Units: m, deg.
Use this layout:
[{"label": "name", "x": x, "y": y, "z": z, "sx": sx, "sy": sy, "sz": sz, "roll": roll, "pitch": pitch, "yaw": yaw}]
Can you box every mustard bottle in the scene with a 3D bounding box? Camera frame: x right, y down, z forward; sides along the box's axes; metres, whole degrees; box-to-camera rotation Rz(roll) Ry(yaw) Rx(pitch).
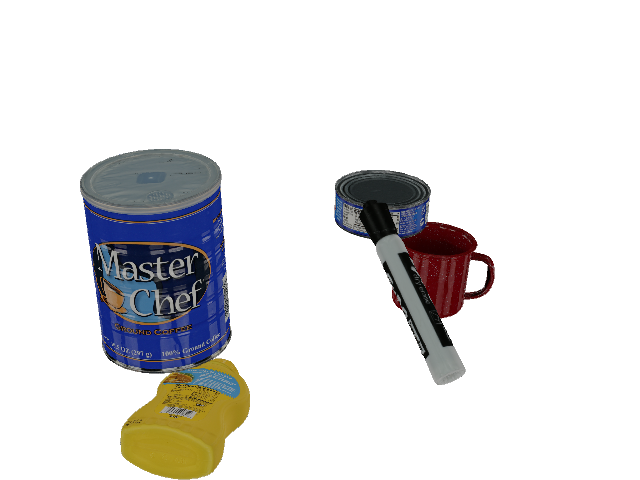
[{"label": "mustard bottle", "x": -0.124, "y": 0.169, "z": 1.088, "sx": 0.096, "sy": 0.058, "sz": 0.191, "roll": 7, "pitch": 21, "yaw": 12}]

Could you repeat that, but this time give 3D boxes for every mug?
[{"label": "mug", "x": 0.135, "y": 0.036, "z": 1.191, "sx": 0.117, "sy": 0.081, "sz": 0.093, "roll": 6, "pitch": 25, "yaw": 4}]

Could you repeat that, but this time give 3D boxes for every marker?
[{"label": "marker", "x": 0.052, "y": 0.027, "z": 0.625, "sx": 0.020, "sy": 0.121, "sz": 0.020, "roll": -19, "pitch": -26, "yaw": -10}]

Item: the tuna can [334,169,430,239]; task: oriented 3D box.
[{"label": "tuna can", "x": 0.055, "y": -0.032, "z": 0.956, "sx": 0.086, "sy": 0.034, "sz": 0.086, "roll": 2, "pitch": 25, "yaw": -1}]

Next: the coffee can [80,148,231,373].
[{"label": "coffee can", "x": -0.122, "y": 0.014, "z": 0.809, "sx": 0.103, "sy": 0.140, "sz": 0.103, "roll": -1, "pitch": 28, "yaw": 0}]
